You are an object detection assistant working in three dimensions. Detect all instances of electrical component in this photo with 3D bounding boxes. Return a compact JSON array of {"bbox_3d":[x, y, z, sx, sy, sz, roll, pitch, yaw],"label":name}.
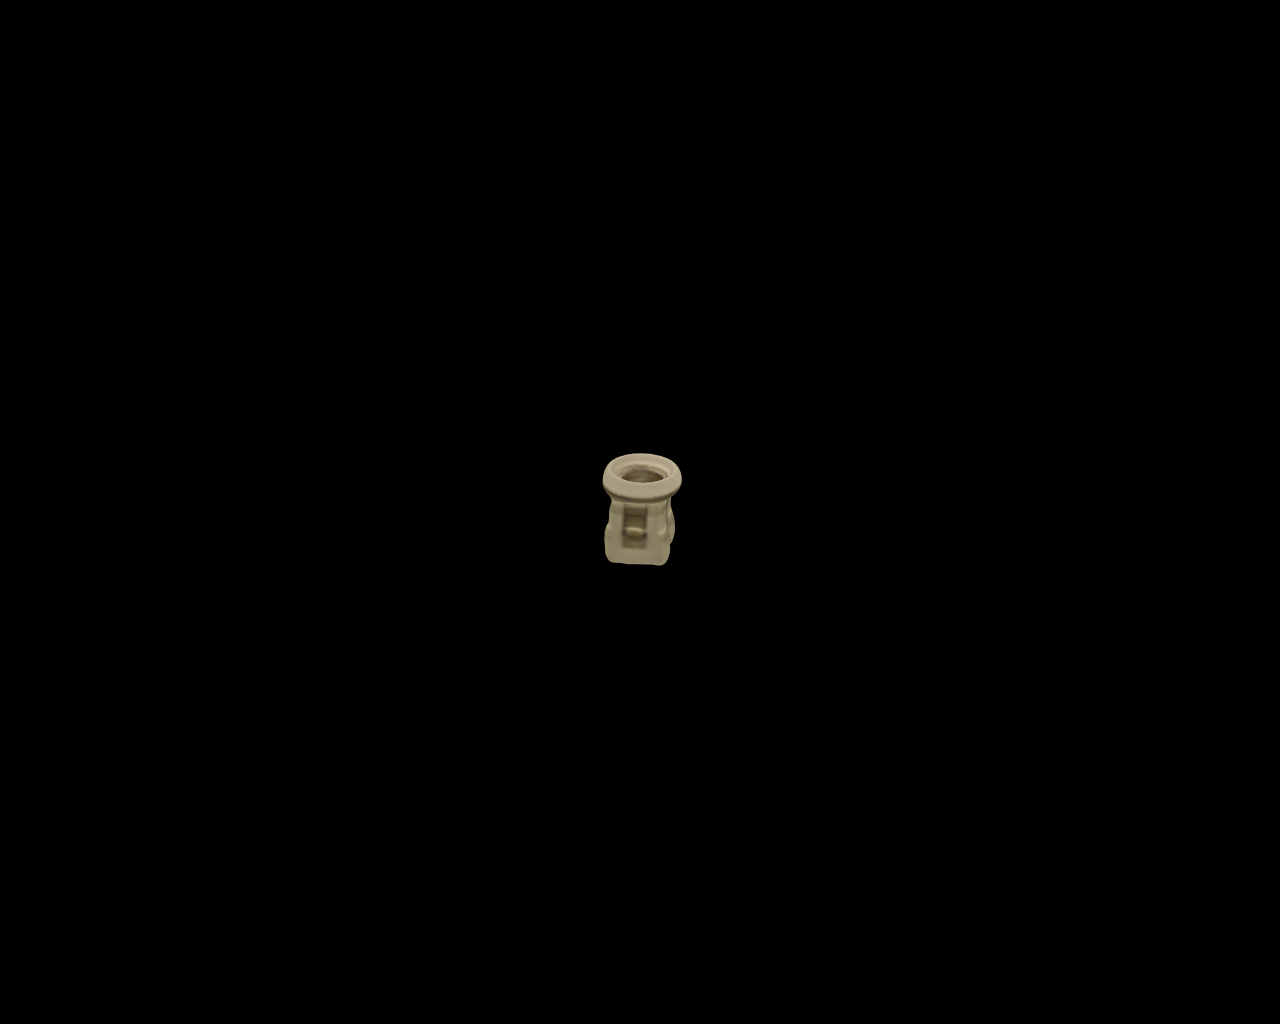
[{"bbox_3d":[0.001,-0.003,0.650,0.048,0.055,0.066,3,26,7],"label":"electrical component"}]
